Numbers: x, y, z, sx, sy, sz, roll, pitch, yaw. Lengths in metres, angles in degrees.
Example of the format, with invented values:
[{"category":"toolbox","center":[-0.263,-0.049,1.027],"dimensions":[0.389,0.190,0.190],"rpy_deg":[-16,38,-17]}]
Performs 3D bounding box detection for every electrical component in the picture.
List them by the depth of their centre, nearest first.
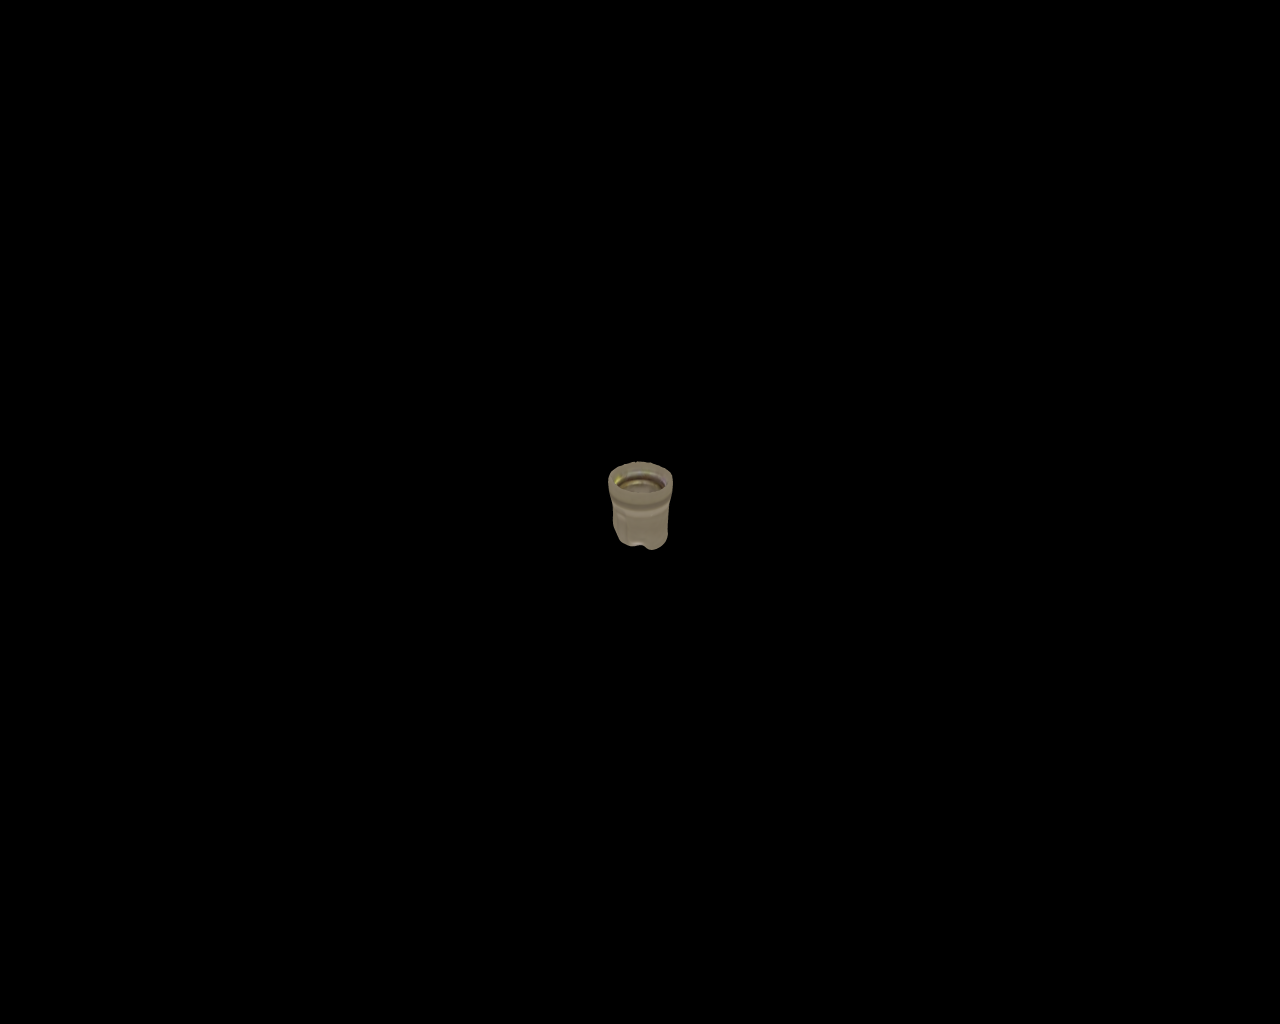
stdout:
[{"category":"electrical component","center":[0.001,-0.003,0.650],"dimensions":[0.040,0.046,0.040],"rpy_deg":[0,33,0]}]
